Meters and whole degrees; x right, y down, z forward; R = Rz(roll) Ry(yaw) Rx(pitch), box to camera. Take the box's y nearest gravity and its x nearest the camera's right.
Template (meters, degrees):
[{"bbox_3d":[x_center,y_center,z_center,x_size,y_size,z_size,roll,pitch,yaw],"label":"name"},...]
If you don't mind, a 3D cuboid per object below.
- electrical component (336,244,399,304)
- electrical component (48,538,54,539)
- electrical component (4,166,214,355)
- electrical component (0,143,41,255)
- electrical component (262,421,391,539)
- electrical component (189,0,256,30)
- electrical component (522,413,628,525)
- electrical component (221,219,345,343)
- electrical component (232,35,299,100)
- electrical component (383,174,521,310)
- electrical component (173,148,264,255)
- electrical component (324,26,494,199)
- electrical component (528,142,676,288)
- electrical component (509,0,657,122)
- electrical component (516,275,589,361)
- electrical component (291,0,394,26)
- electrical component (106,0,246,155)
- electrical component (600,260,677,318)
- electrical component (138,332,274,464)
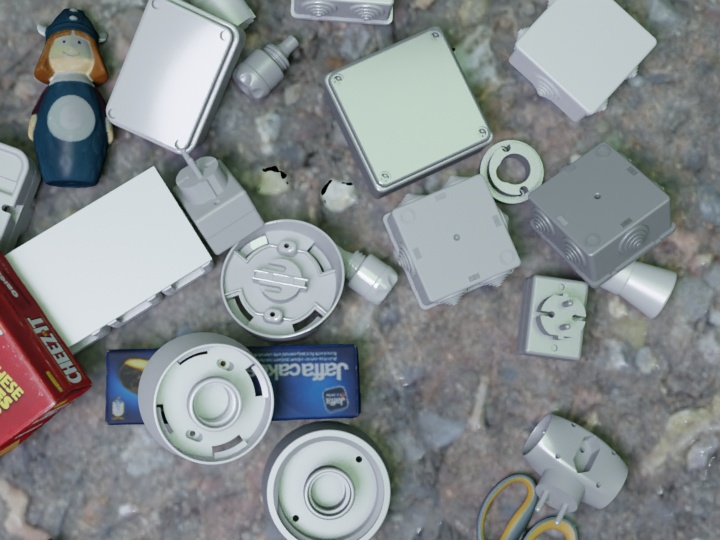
[{"bbox_3d":[0.000,0.000,0.898,0.061,0.035,0.035,36,83,2],"label":"electrical component"},{"bbox_3d":[-0.243,0.260,0.845,0.057,0.058,0.078,-38,88,-10],"label":"electrical component"},{"bbox_3d":[-0.204,-0.003,0.870,0.150,0.061,0.089,-32,87,-6],"label":"electrical component"},{"bbox_3d":[-0.299,-0.053,0.869,0.054,0.059,0.095,20,83,-2],"label":"electrical component"},{"bbox_3d":[-0.026,0.177,0.866,0.108,0.060,0.108,0,84,-4],"label":"electrical component"},{"bbox_3d":[-0.116,-0.222,0.910,0.040,0.040,0.046,-37,93,-7],"label":"electrical component"},{"bbox_3d":[0.169,0.171,0.882,0.077,0.043,0.079,35,59,0],"label":"electrical component"},{"bbox_3d":[-0.063,0.011,0.875,0.099,0.064,0.099,1,75,-3],"label":"electrical component"},{"bbox_3d":[-0.077,-0.174,0.910,0.035,0.035,0.061,44,80,1],"label":"electrical component"},{"bbox_3d":[0.077,-0.024,0.899,0.100,0.048,0.099,-23,86,-6],"label":"electrical component"},{"bbox_3d":[-0.123,-0.065,0.864,0.047,0.065,0.076,-33,129,-7],"label":"electrical component"},{"bbox_3d":[0.039,-0.131,0.903,0.109,0.056,0.108,-25,87,-6],"label":"electrical component"},{"bbox_3d":[0.199,-0.048,0.891,0.100,0.048,0.099,-35,55,-6],"label":"electrical component"},{"bbox_3d":[0.188,-0.187,0.923,0.100,0.048,0.099,43,83,1],"label":"electrical component"},{"bbox_3d":[0.163,0.039,0.885,0.047,0.076,0.065,8,84,-3],"label":"electrical component"},{"bbox_3d":[-0.012,-0.261,0.916,0.100,0.048,0.099,3,85,-4],"label":"electrical component"},{"bbox_3d":[-0.149,-0.159,0.875,0.078,0.057,0.113,25,102,-2],"label":"electrical component"},{"bbox_3d":[0.229,0.007,0.912,0.065,0.044,0.044,27,83,4],"label":"electrical component"},{"bbox_3d":[-0.116,0.098,0.817,0.099,0.064,0.099,0,90,-17],"label":"electrical component"}]
